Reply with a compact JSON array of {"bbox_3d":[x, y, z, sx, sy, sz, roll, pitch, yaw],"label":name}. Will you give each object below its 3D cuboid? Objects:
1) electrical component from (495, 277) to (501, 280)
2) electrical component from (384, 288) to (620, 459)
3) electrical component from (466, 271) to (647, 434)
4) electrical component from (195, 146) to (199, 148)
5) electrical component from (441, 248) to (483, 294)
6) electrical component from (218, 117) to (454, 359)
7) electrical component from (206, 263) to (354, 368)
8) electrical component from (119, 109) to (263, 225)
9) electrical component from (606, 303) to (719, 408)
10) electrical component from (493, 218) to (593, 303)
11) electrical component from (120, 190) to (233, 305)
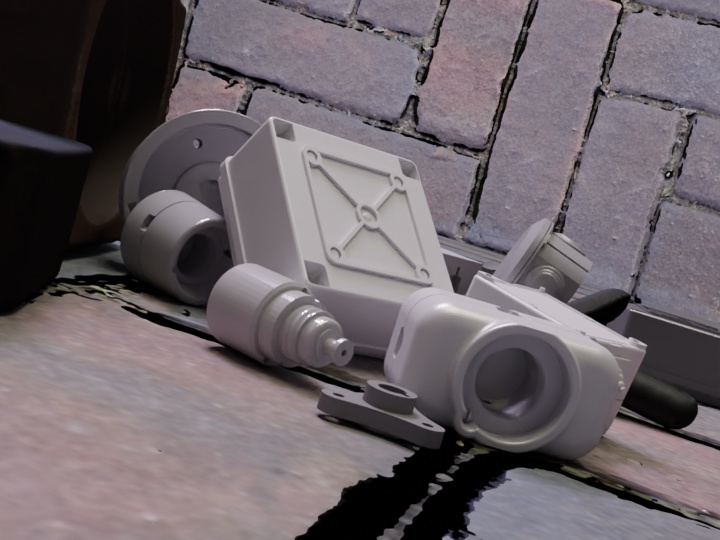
[{"bbox_3d":[0.092,0.033,0.734,0.047,0.055,0.055,20,5,-5],"label":"electrical component"},{"bbox_3d":[0.063,0.047,0.485,0.095,0.053,0.059,16,5,-8],"label":"electrical component"},{"bbox_3d":[0.099,0.050,0.567,0.062,0.061,0.096,13,14,-43],"label":"electrical component"},{"bbox_3d":[-0.112,-0.066,0.954,0.062,0.096,0.061,-26,33,-37],"label":"electrical component"},{"bbox_3d":[0.000,0.000,0.739,0.089,0.061,0.150,14,6,-30],"label":"electrical component"},{"bbox_3d":[-0.012,-0.015,0.579,0.109,0.056,0.108,13,51,-39],"label":"electrical component"},{"bbox_3d":[-0.034,0.024,0.483,0.078,0.040,0.040,22,7,40],"label":"electrical component"},{"bbox_3d":[-0.096,-0.043,0.662,0.108,0.108,0.060,15,0,-22],"label":"electrical component"},{"bbox_3d":[0.262,0.068,0.898,0.109,0.056,0.109,17,5,6],"label":"electrical component"},{"bbox_3d":[0.129,0.006,0.789,0.051,0.080,0.080,36,6,2],"label":"electrical component"},{"bbox_3d":[-0.097,-0.011,0.595,0.055,0.055,0.047,12,11,-46],"label":"electrical component"}]
